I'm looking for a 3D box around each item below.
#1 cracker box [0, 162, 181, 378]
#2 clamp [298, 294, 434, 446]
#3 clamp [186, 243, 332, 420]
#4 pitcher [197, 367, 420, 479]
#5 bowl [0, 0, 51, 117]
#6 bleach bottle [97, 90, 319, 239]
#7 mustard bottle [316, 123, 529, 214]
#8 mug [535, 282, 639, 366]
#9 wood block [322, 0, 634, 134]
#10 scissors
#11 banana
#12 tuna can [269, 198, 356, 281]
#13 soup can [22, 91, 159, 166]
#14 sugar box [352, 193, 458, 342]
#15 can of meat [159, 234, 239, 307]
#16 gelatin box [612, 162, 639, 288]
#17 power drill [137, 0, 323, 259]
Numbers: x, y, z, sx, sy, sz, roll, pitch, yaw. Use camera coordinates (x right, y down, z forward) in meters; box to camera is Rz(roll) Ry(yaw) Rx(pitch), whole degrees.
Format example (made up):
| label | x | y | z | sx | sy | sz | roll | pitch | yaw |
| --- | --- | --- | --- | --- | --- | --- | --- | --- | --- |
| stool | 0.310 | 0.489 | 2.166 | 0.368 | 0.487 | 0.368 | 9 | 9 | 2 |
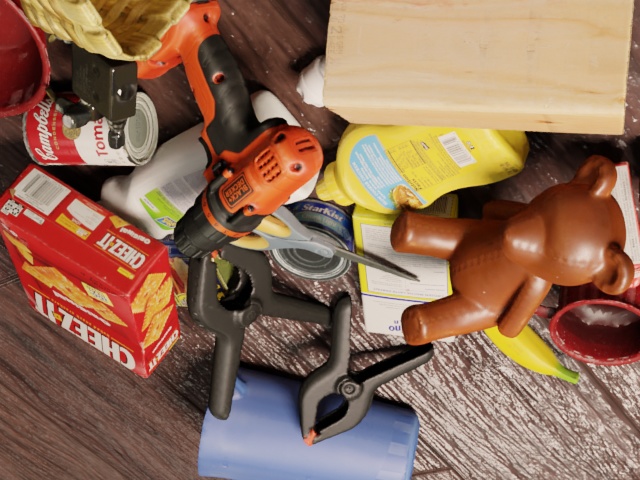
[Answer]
| label | x | y | z | sx | sy | sz | roll | pitch | yaw |
| --- | --- | --- | --- | --- | --- | --- | --- | --- | --- |
| cracker box | -0.229 | 0.038 | 1.069 | 0.164 | 0.072 | 0.214 | 31 | 154 | 12 |
| clamp | 0.024 | 0.140 | 1.128 | 0.120 | 0.039 | 0.171 | 41 | 100 | -11 |
| clamp | -0.069 | 0.064 | 1.054 | 0.036 | 0.164 | 0.210 | 31 | 148 | 42 |
| pitcher | -0.014 | 0.234 | 1.234 | 0.243 | 0.145 | 0.149 | 11 | 177 | 4 |
| bowl | -0.297 | -0.183 | 0.911 | 0.162 | 0.055 | 0.162 | 10 | 140 | 9 |
| bleach bottle | -0.125 | -0.056 | 0.990 | 0.251 | 0.068 | 0.102 | -15 | 131 | 36 |
| mustard bottle | 0.072 | -0.071 | 0.899 | 0.192 | 0.058 | 0.096 | -21 | 121 | 37 |
| mug | 0.244 | 0.052 | 0.957 | 0.117 | 0.081 | 0.093 | 6 | 139 | 14 |
| wood block | 0.115 | -0.129 | 0.766 | 0.206 | 0.090 | 0.090 | 5 | 179 | 16 |
| scissors | -0.013 | 0.008 | 0.976 | 0.201 | 0.016 | 0.096 | 28 | 150 | -27 |
| banana | 0.184 | 0.073 | 1.035 | 0.070 | 0.037 | 0.197 | -7 | 137 | 41 |
| tuna can | -0.007 | 0.001 | 1.031 | 0.086 | 0.033 | 0.086 | 10 | 140 | 8 |
| soup can | -0.206 | -0.100 | 0.962 | 0.102 | 0.068 | 0.068 | 2 | 138 | 19 |
| sugar box | 0.085 | 0.026 | 1.018 | 0.093 | 0.048 | 0.176 | 7 | 143 | 12 |
| can of meat | -0.122 | 0.025 | 1.086 | 0.084 | 0.057 | 0.102 | 1 | 138 | 23 |
| gelatin box | 0.241 | -0.010 | 0.863 | 0.030 | 0.089 | 0.073 | -9 | 165 | 11 |
| power drill | -0.095 | -0.092 | 0.866 | 0.185 | 0.057 | 0.188 | -34 | 82 | 43 |
